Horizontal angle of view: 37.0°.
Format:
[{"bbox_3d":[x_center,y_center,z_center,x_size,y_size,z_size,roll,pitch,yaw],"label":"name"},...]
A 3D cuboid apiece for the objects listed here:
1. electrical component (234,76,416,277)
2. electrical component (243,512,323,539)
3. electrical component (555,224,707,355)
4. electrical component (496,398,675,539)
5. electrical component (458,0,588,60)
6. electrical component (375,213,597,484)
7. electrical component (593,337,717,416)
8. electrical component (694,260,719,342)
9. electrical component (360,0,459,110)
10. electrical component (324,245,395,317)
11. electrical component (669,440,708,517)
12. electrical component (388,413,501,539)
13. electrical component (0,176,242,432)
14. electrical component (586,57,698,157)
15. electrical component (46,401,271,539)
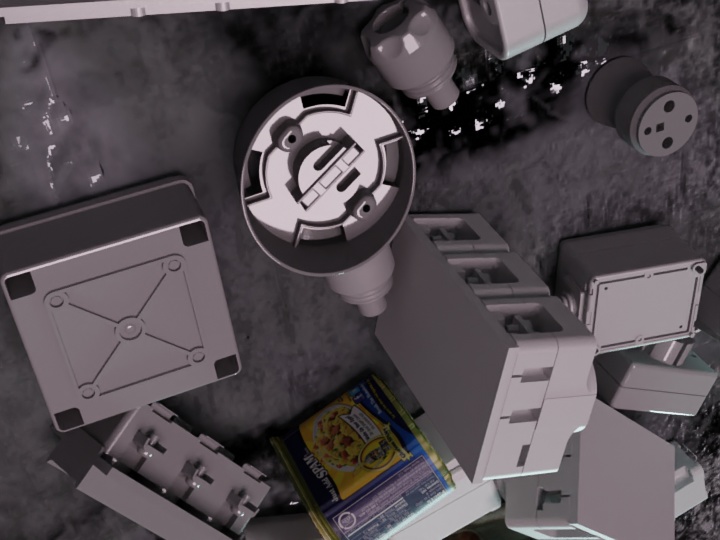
[{"bbox_3d":[-0.020,-0.053,0.577,0.099,0.064,0.099,-6,114,-14],"label":"electrical component"},{"bbox_3d":[-0.050,0.204,0.740,0.077,0.044,0.079,0,119,-24],"label":"electrical component"},{"bbox_3d":[0.169,0.011,0.714,0.096,0.061,0.061,-9,123,-12],"label":"electrical component"},{"bbox_3d":[0.162,0.150,0.758,0.062,0.089,0.150,-11,152,37],"label":"electrical component"},{"bbox_3d":[0.083,-0.167,0.563,0.059,0.053,0.095,-26,127,-8],"label":"electrical component"},{"bbox_3d":[0.070,0.039,0.624,0.062,0.150,0.089,-2,120,-22],"label":"electrical component"},{"bbox_3d":[0.213,0.058,0.766,0.083,0.047,0.075,9,116,-29],"label":"electrical component"},{"bbox_3d":[0.289,0.040,0.758,0.062,0.096,0.061,19,110,-32],"label":"electrical component"},{"bbox_3d":[0.032,-0.113,0.580,0.043,0.043,0.062,-40,129,3],"label":"electrical component"},{"bbox_3d":[0.000,0.000,0.636,0.043,0.043,0.062,-26,129,-8],"label":"electrical component"},{"bbox_3d":[0.238,0.172,0.853,0.064,0.042,0.081,-29,128,-10],"label":"electrical component"},{"bbox_3d":[0.036,0.145,0.731,0.096,0.061,0.061,-28,127,-6],"label":"electrical component"},{"bbox_3d":[-0.129,0.018,0.580,0.109,0.056,0.108,-18,126,-14],"label":"electrical component"},{"bbox_3d":[0.169,-0.098,0.644,0.045,0.055,0.045,-12,124,-18],"label":"electrical component"},{"bbox_3d":[-0.116,0.122,0.646,0.121,0.079,0.063,43,75,-37],"label":"electrical component"}]
